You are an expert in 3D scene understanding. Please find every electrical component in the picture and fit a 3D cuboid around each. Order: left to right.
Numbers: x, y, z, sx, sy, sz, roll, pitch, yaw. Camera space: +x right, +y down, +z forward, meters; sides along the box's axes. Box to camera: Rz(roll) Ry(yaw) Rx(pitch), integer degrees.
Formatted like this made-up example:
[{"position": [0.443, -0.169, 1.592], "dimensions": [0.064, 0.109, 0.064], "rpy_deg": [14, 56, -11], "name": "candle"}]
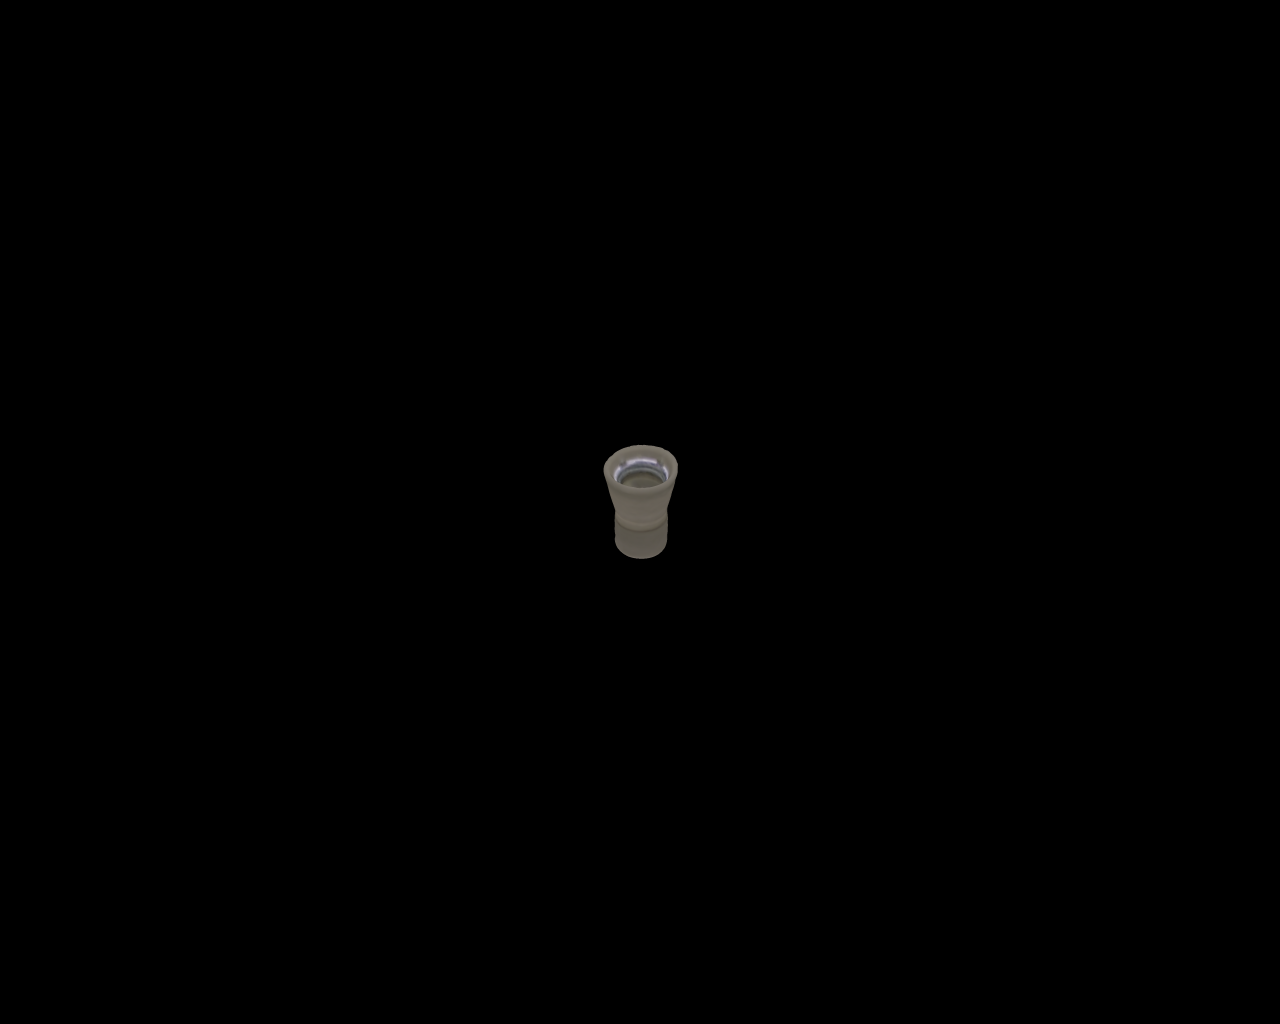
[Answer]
[{"position": [0.001, -0.003, 0.650], "dimensions": [0.044, 0.065, 0.044], "rpy_deg": [0, 40, 0], "name": "electrical component"}]
